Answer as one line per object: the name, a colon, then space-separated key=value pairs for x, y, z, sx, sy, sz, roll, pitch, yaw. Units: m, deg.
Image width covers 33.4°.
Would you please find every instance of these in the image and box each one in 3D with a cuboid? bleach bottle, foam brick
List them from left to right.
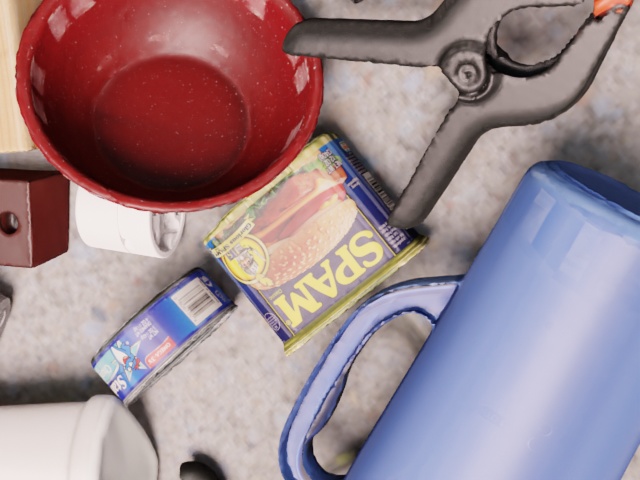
bleach bottle: x=-0.233 y=0.139 z=0.655 sx=0.251 sy=0.102 sz=0.068 roll=-1 pitch=55 yaw=13
foam brick: x=-0.196 y=-0.015 z=0.641 sx=0.078 sy=0.051 sz=0.053 roll=3 pitch=101 yaw=11

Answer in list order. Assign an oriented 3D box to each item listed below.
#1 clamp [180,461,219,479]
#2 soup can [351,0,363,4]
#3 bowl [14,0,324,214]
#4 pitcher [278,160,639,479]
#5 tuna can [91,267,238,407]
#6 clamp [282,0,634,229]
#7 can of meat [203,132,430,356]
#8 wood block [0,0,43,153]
clamp: x=-0.032 y=0.240 z=0.661 sx=0.210 sy=0.036 sz=0.165 roll=22 pitch=103 yaw=5
soup can: x=0.012 y=-0.185 z=0.559 sx=0.068 sy=0.068 sz=0.102 roll=-38 pitch=90 yaw=15
bowl: x=-0.081 y=-0.078 z=0.582 sx=0.162 sy=0.055 sz=0.162 roll=3 pitch=67 yaw=-6
pitcher: x=0.094 y=0.081 z=0.551 sx=0.149 sy=0.145 sz=0.243 roll=15 pitch=109 yaw=-32
tuna can: x=-0.090 y=0.055 z=0.614 sx=0.086 sy=0.086 sz=0.034 roll=-43 pitch=88 yaw=15
clamp: x=0.075 y=-0.074 z=0.519 sx=0.172 sy=0.039 sz=0.120 roll=-14 pitch=115 yaw=30
can of meat: x=-0.004 y=0.001 z=0.603 sx=0.102 sy=0.057 sz=0.084 roll=-39 pitch=88 yaw=15
wood block: x=-0.198 y=-0.153 z=0.597 sx=0.091 sy=0.090 sz=0.206 roll=-3 pitch=99 yaw=11
